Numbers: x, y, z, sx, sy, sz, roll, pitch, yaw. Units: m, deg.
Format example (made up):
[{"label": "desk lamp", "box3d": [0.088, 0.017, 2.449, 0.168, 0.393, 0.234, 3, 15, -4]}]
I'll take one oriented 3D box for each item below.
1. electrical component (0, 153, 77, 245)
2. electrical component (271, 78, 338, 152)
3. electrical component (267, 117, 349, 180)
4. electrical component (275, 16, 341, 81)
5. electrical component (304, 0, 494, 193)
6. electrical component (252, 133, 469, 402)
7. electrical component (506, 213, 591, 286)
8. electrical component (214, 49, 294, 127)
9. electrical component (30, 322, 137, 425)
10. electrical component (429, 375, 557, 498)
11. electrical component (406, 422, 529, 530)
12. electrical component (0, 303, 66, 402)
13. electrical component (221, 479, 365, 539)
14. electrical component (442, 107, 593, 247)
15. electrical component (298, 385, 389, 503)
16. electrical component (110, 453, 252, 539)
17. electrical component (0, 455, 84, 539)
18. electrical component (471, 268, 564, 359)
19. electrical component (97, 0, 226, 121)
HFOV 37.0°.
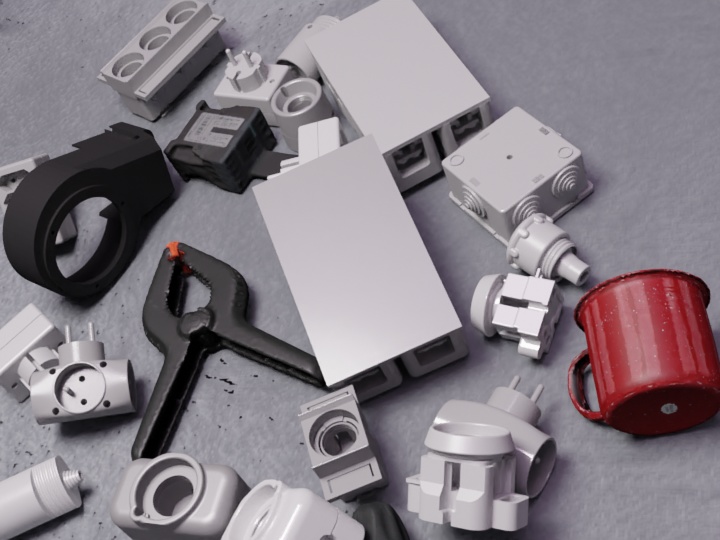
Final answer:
[{"label": "electrical component", "box3d": [-0.305, -0.067, 1.031, 0.047, 0.083, 0.075, -15, 11, 11]}, {"label": "electrical component", "box3d": [-0.052, -0.145, 1.004, 0.055, 0.047, 0.055, -11, 50, 14]}, {"label": "electrical component", "box3d": [-0.047, -0.083, 0.952, 0.076, 0.047, 0.083, -13, 50, 12]}, {"label": "electrical component", "box3d": [-0.044, -0.220, 1.062, 0.043, 0.043, 0.081, 21, 64, 33]}, {"label": "electrical component", "box3d": [0.036, -0.162, 0.973, 0.105, 0.060, 0.186, -28, 49, -1]}, {"label": "electrical component", "box3d": [0.000, 0.000, 0.838, 0.105, 0.060, 0.186, -24, 61, 2]}, {"label": "electrical component", "box3d": [0.147, -0.011, 0.822, 0.062, 0.048, 0.048, 36, 72, 31]}, {"label": "electrical component", "box3d": [-0.105, -0.183, 1.035, 0.066, 0.076, 0.047, 10, 58, 28]}, {"label": "electrical component", "box3d": [-0.225, 0.081, 0.873, 0.077, 0.044, 0.079, -8, 74, -5]}, {"label": "electrical component", "box3d": [0.100, 0.108, 0.745, 0.077, 0.044, 0.079, 19, 62, 32]}, {"label": "electrical component", "box3d": [0.069, 0.130, 0.690, 0.078, 0.058, 0.057, 3, 92, 33]}, {"label": "electrical component", "box3d": [-0.275, 0.080, 0.915, 0.066, 0.047, 0.077, -44, 56, -14]}, {"label": "electrical component", "box3d": [-0.050, 0.177, 0.711, 0.095, 0.059, 0.053, -21, 36, 57]}, {"label": "electrical component", "box3d": [0.127, -0.077, 0.878, 0.100, 0.048, 0.099, -37, 49, -9]}, {"label": "electrical component", "box3d": [-0.009, 0.128, 0.760, 0.042, 0.063, 0.081, -23, 49, 5]}, {"label": "electrical component", "box3d": [-0.128, 0.170, 0.777, 0.095, 0.059, 0.053, 0, 54, 22]}, {"label": "electrical component", "box3d": [-0.253, 0.176, 0.833, 0.081, 0.043, 0.043, -25, 49, 2]}, {"label": "electrical component", "box3d": [0.116, 0.029, 0.799, 0.055, 0.048, 0.066, 12, 72, 27]}, {"label": "electrical component", "box3d": [-0.199, -0.217, 1.108, 0.079, 0.063, 0.121, 26, 66, 35]}]
